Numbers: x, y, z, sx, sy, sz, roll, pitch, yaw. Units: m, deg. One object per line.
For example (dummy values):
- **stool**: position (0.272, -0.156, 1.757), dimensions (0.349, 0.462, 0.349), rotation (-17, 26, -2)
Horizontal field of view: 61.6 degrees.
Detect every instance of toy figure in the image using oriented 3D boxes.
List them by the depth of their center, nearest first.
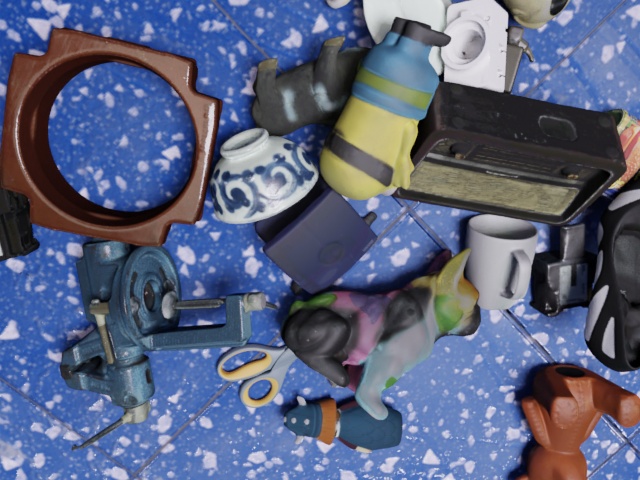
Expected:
- **toy figure**: position (0.059, -0.126, 0.533), dimensions (0.089, 0.082, 0.180), rotation (14, 114, -11)
- **toy figure**: position (0.029, 0.239, 0.697), dimensions (0.154, 0.064, 0.057), rotation (7, 140, -4)

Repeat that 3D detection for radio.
- **radio**: position (0.204, -0.091, 0.597), dimensions (0.230, 0.131, 0.073), rotation (8, 61, -10)

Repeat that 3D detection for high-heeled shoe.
- **high-heeled shoe**: position (0.362, 0.021, 0.587), dimensions (0.086, 0.145, 0.248), rotation (21, 108, 2)

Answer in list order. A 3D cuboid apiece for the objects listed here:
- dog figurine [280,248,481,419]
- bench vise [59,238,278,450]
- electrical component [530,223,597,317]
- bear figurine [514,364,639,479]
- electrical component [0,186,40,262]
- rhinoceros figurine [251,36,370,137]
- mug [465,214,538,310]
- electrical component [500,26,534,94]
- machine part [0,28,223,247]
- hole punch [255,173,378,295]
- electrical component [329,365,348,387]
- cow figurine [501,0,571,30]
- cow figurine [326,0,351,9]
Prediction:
- **dog figurine**: position (0.083, 0.081, 0.636), dimensions (0.191, 0.108, 0.219), rotation (39, 83, -1)
- **bench vise**: position (-0.174, 0.099, 0.595), dimensions (0.241, 0.129, 0.223), rotation (-6, 86, 13)
- **electrical component**: position (0.312, 0.034, 0.689), dimensions (0.075, 0.048, 0.119), rotation (-12, 104, -5)
- **bear figurine**: position (0.327, 0.271, 0.710), dimensions (0.120, 0.132, 0.195), rotation (3, 97, -2)
- **electrical component**: position (-0.380, -0.041, 0.576), dimensions (0.115, 0.058, 0.134), rotation (-7, 104, -7)
- **rhinoceros figurine**: position (0.017, -0.162, 0.590), dimensions (0.190, 0.073, 0.112), rotation (-12, 104, -5)
- **mug**: position (0.222, 0.036, 0.653), dimensions (0.081, 0.110, 0.107), rotation (-7, 117, -13)
- **electrical component**: position (0.204, -0.194, 0.624), dimensions (0.078, 0.045, 0.102), rotation (11, 101, 19)
- **machine part**: position (-0.213, -0.105, 0.568), dimensions (0.201, 0.087, 0.201), rotation (11, 101, -10)
- **hole punch**: position (-0.001, -0.002, 0.621), dimensions (0.142, 0.092, 0.115), rotation (-44, 109, 1)
- **electrical component**: position (0.059, 0.170, 0.703), dimensions (0.094, 0.021, 0.063), rotation (-38, 106, 2)
- **cow figurine**: position (0.189, -0.309, 0.572), dimensions (0.195, 0.085, 0.127), rotation (41, 88, -12)
- **cow figurine**: position (0.044, -0.324, 0.542), dimensions (0.068, 0.098, 0.167), rotation (36, 97, -7)
